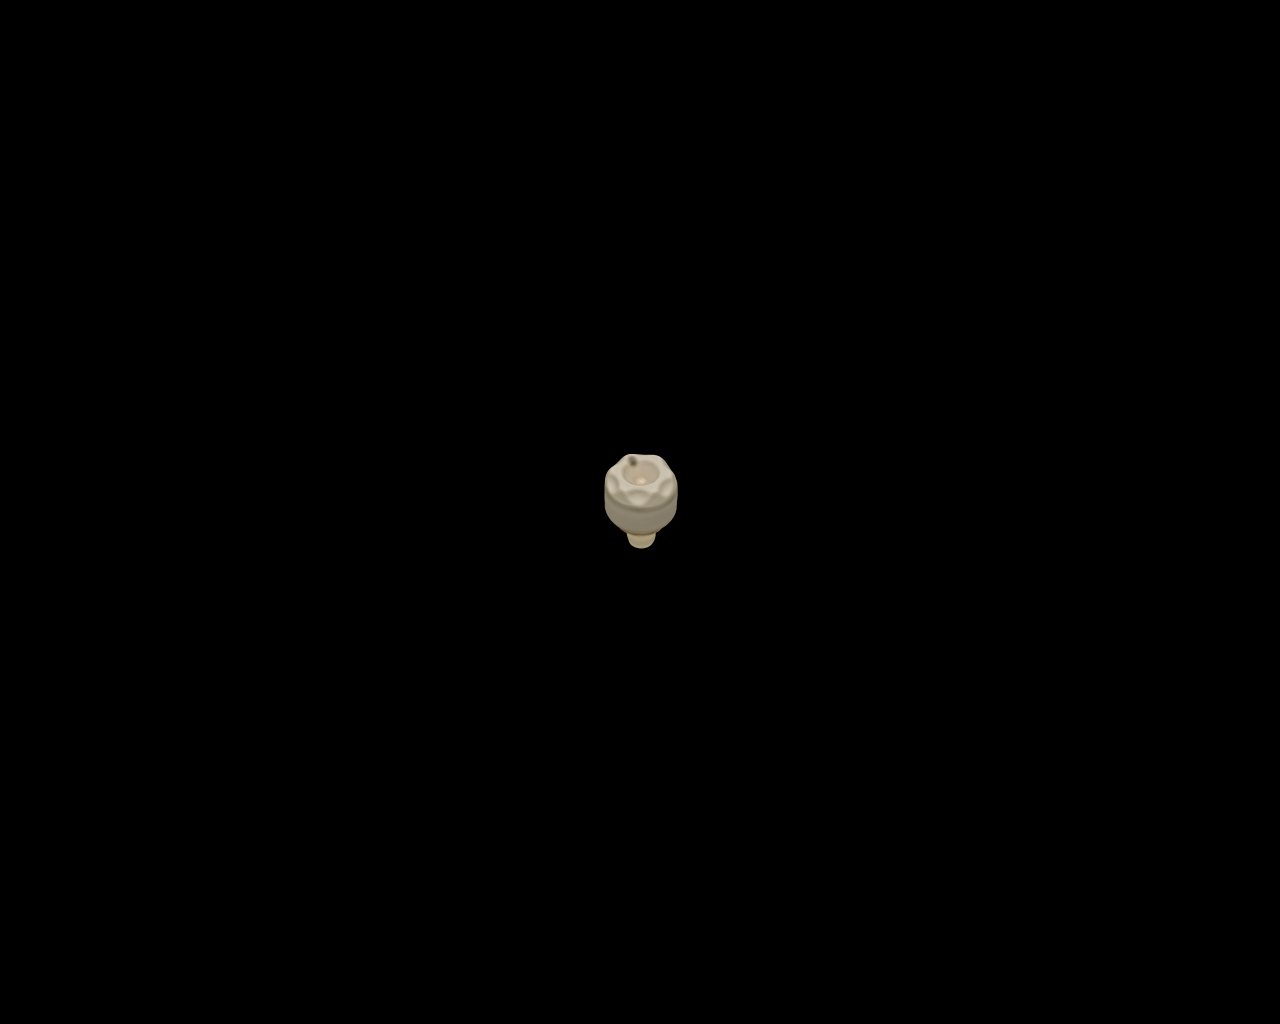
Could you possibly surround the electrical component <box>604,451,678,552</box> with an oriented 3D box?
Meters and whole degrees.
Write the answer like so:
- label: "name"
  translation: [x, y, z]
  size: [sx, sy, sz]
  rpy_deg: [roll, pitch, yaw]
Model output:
- label: "electrical component"
  translation: [0.001, -0.003, 0.650]
  size: [0.043, 0.062, 0.043]
  rpy_deg: [0, 45, 0]
